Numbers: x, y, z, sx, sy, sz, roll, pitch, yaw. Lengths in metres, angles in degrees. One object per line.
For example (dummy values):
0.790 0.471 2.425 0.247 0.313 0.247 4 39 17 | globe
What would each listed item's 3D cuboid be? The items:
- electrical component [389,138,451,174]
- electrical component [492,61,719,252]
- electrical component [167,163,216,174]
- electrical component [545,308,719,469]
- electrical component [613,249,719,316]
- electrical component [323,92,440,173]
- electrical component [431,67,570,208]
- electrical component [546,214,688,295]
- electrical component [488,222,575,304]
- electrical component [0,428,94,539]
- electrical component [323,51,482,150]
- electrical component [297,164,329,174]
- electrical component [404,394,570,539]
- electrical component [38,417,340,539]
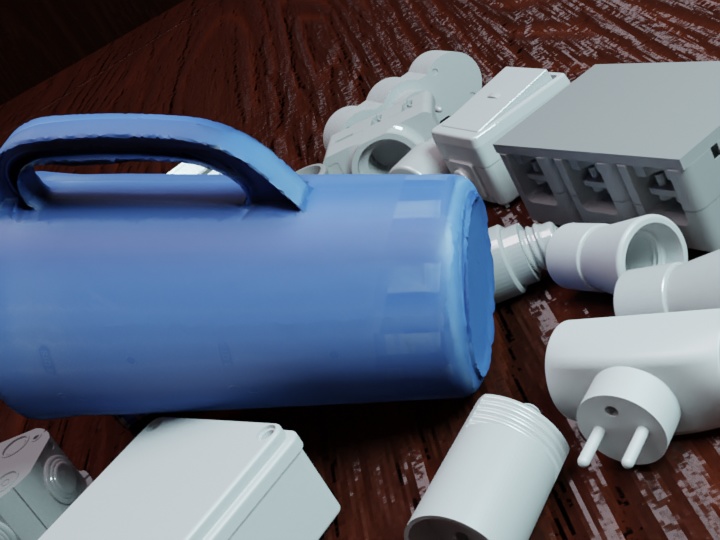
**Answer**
0.053 -0.073 0.758 0.040 0.040 0.078 -2 35 48 | electrical component
0.158 -0.063 0.581 0.089 0.061 0.150 -38 24 -18 | electrical component
-0.137 -0.047 0.900 0.121 0.078 0.063 -41 2 -23 | electrical component
0.111 0.050 0.430 0.077 0.043 0.079 -8 32 42 | electrical component
0.145 0.013 0.471 0.065 0.044 0.044 -12 29 47 | electrical component
0.023 -0.087 0.810 0.089 0.050 0.055 -24 23 16 | electrical component
0.094 -0.088 0.712 0.096 0.061 0.062 -36 23 -13 | electrical component
0.124 -0.006 0.535 0.044 0.044 0.065 -39 20 -20 | electrical component
0.082 -0.006 0.585 0.078 0.040 0.040 -22 24 19 | electrical component
-0.196 0.134 0.618 0.080 0.051 0.080 -25 23 12 | electrical component
0.041 -0.127 0.867 0.138 0.052 0.074 -35 23 -12 | electrical component
-0.031 -0.042 0.776 0.045 0.055 0.045 -25 24 12 | electrical component
0.054 0.084 0.430 0.043 0.043 0.081 -10 30 39 | electrical component
-0.084 0.124 0.497 0.109 0.056 0.108 -5 33 45 | electrical component
